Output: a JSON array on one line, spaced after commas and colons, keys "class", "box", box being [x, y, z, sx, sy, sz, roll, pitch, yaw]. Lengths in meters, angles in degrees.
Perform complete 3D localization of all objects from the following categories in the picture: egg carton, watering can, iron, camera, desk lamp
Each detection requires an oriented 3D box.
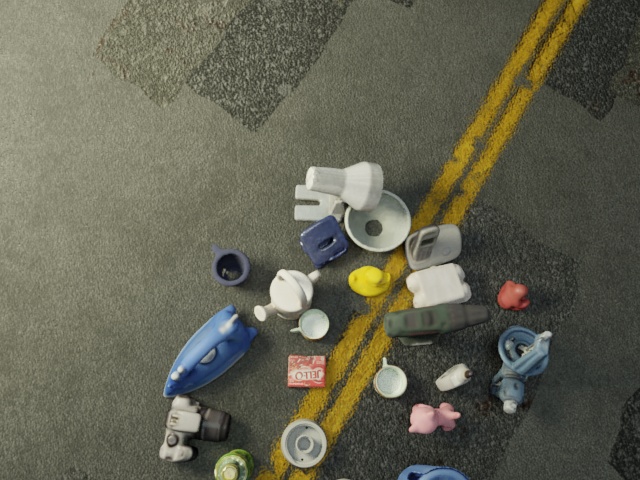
[{"class": "egg carton", "box": [0.294, 0.118, 1.422, 0.150, 0.069, 0.107, -15, 74, -8]}, {"class": "watering can", "box": [-0.070, 0.128, 1.330, 0.101, 0.194, 0.173, 30, 74, 6]}, {"class": "iron", "box": [-0.267, 0.262, 1.304, 0.118, 0.141, 0.258, 43, 75, 10]}, {"class": "camera", "box": [-0.274, 0.426, 1.275, 0.137, 0.101, 0.143, 9, 73, -1]}, {"class": "desk lamp", "box": [0.041, -0.117, 1.402, 0.203, 0.213, 0.118, 1, 73, -3]}]

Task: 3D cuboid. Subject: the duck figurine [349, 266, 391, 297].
[{"class": "duck figurine", "box": [0.125, 0.095, 1.409, 0.104, 0.086, 0.077, 2, 73, -3]}]

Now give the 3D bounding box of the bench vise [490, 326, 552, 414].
[{"class": "bench vise", "box": [0.473, 0.288, 1.302, 0.121, 0.220, 0.207, 1, 73, -3]}]

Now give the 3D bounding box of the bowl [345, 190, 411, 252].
[{"class": "bowl", "box": [0.144, -0.041, 1.458, 0.167, 0.075, 0.167, 1, 73, -3]}]

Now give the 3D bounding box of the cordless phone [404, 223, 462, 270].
[{"class": "cordless phone", "box": [0.285, 0.000, 1.397, 0.147, 0.185, 0.094, -19, 75, -9]}]

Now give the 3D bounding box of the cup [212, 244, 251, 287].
[{"class": "cup", "box": [-0.220, 0.067, 1.391, 0.092, 0.095, 0.117, -39, 79, -14]}]

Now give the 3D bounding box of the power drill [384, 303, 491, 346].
[{"class": "power drill", "box": [0.255, 0.193, 1.324, 0.229, 0.208, 0.075, -6, 73, -5]}]

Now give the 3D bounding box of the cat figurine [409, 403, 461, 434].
[{"class": "cat figurine", "box": [0.257, 0.407, 1.306, 0.128, 0.118, 0.067, -4, 73, -5]}]

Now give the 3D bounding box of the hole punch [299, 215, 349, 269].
[{"class": "hole punch", "box": [0.013, 0.005, 1.427, 0.109, 0.091, 0.101, -32, 77, -12]}]

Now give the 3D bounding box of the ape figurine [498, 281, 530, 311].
[{"class": "ape figurine", "box": [0.485, 0.135, 1.417, 0.076, 0.092, 0.078, -15, 74, -8]}]

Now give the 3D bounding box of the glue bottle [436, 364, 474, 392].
[{"class": "glue bottle", "box": [0.319, 0.312, 1.310, 0.078, 0.173, 0.037, -33, 77, -12]}]
